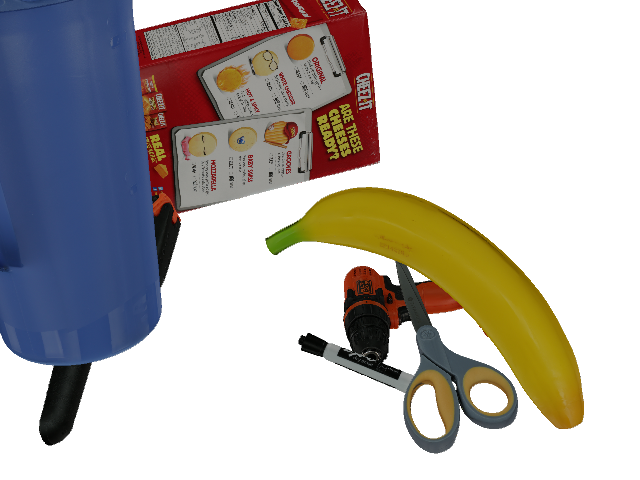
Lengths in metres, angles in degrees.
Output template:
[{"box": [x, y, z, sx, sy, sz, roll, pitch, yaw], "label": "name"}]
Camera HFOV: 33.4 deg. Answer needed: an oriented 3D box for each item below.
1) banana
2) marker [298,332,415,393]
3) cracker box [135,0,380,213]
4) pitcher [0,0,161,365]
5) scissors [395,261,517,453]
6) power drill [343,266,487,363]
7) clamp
[{"box": [0.070, 0.024, 0.584, 0.198, 0.070, 0.037, 32, 16, 9], "label": "banana"}, {"box": [0.035, 0.118, 1.036, 0.121, 0.020, 0.020, 21, 5, 13], "label": "marker"}, {"box": [-0.063, -0.123, 0.941, 0.213, 0.164, 0.072, -15, 44, -7], "label": "cracker box"}, {"box": [-0.174, -0.043, 0.661, 0.149, 0.243, 0.145, -10, 27, -11], "label": "pitcher"}, {"box": [0.106, 0.084, 0.857, 0.096, 0.016, 0.201, -3, 43, 8], "label": "scissors"}, {"box": [0.119, 0.082, 1.213, 0.187, 0.057, 0.184, -1, 27, -1], "label": "power drill"}, {"box": [-0.193, 0.040, 0.818, 0.165, 0.209, 0.036, 22, -29, 29], "label": "clamp"}]
